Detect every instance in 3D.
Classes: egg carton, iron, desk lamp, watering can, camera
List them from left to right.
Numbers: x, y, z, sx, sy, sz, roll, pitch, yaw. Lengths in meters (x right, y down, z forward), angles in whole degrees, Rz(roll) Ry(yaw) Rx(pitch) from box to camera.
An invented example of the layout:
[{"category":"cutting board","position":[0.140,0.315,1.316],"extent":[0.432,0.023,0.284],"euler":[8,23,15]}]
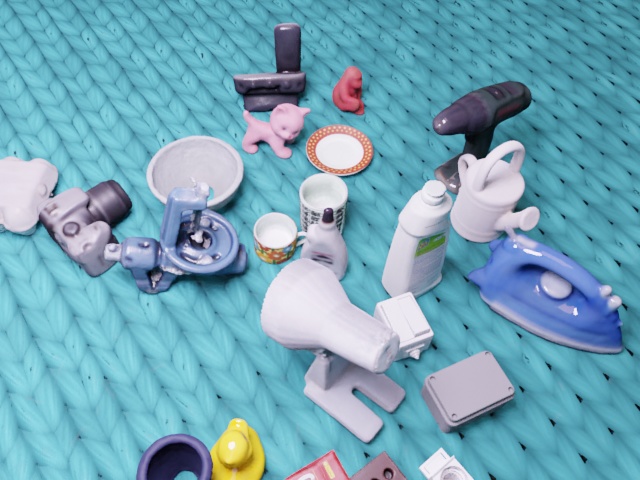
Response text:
[{"category":"egg carton","position":[-0.522,-0.078,0.991],"extent":[0.107,0.069,0.150],"euler":[4,56,0]},{"category":"camera","position":[-0.378,-0.038,0.951],"extent":[0.143,0.101,0.137],"euler":[39,63,22]},{"category":"desk lamp","position":[0.026,0.145,0.777],"extent":[0.202,0.213,0.118],"euler":[34,61,19]},{"category":"watering can","position":[0.294,-0.084,0.957],"extent":[0.172,0.194,0.101],"euler":[35,61,20]},{"category":"iron","position":[0.370,0.073,0.885],"extent":[0.257,0.141,0.119],"euler":[31,60,17]}]

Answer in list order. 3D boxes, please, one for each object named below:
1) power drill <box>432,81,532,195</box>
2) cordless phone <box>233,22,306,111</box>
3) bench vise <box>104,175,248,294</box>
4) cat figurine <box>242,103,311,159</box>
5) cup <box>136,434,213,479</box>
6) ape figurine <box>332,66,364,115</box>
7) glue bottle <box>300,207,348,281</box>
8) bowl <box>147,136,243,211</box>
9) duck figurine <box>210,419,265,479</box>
[{"category":"power drill","position":[0.270,-0.182,1.013],"extent":[0.230,0.208,0.075],"euler":[-33,63,-22]},{"category":"cordless phone","position":[-0.100,-0.348,1.124],"extent":[0.147,0.185,0.094],"euler":[-7,56,-7]},{"category":"bench vise","position":[-0.217,0.003,0.858],"extent":[0.208,0.220,0.121],"euler":[-22,59,-16]},{"category":"cat figurine","position":[-0.083,-0.218,1.077],"extent":[0.127,0.118,0.067],"euler":[7,56,3]},{"category":"cup","position":[-0.172,0.314,0.724],"extent":[0.092,0.095,0.117],"euler":[-22,59,-16]},{"category":"ape figurine","position":[0.064,-0.309,1.161],"extent":[0.076,0.092,0.078],"euler":[23,58,13]},{"category":"glue bottle","position":[0.008,0.003,0.897],"extent":[0.078,0.173,0.037],"euler":[8,56,4]},{"category":"bowl","position":[-0.216,-0.102,1.018],"extent":[0.167,0.075,0.167],"euler":[1,56,-2]},{"category":"duck figurine","position":[-0.113,0.286,0.751],"extent":[0.077,0.086,0.104],"euler":[6,56,2]}]
